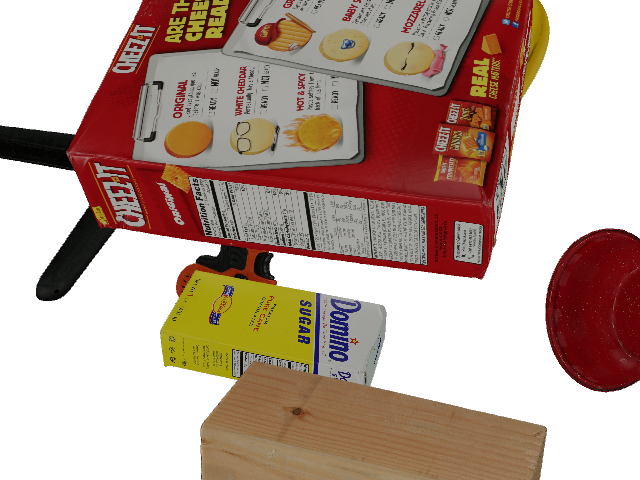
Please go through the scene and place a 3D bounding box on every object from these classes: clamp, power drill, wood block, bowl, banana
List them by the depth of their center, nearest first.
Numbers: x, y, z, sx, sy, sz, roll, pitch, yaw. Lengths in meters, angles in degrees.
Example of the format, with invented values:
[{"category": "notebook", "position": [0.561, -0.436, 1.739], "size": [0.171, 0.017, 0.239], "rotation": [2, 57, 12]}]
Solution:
[{"category": "wood block", "position": [0.034, 0.157, 0.699], "size": [0.206, 0.090, 0.090], "rotation": [11, 27, 18]}, {"category": "banana", "position": [0.128, -0.123, 0.803], "size": [0.070, 0.197, 0.037], "rotation": [-3, -39, 46]}, {"category": "clamp", "position": [-0.150, -0.045, 0.806], "size": [0.209, 0.165, 0.036], "rotation": [-16, -29, -19]}, {"category": "bowl", "position": [0.297, 0.069, 1.028], "size": [0.161, 0.162, 0.055], "rotation": [0, 0, -28]}, {"category": "power drill", "position": [-0.054, 0.005, 1.099], "size": [0.185, 0.188, 0.057], "rotation": [19, 5, 29]}]

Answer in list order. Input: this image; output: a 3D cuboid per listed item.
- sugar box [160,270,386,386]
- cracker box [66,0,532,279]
[{"category": "sugar box", "position": [-0.038, 0.080, 0.907], "size": [0.176, 0.048, 0.093], "rotation": [8, 36, 11]}, {"category": "cracker box", "position": [-0.003, -0.072, 0.576], "size": [0.214, 0.164, 0.072], "rotation": [7, -37, 13]}]
